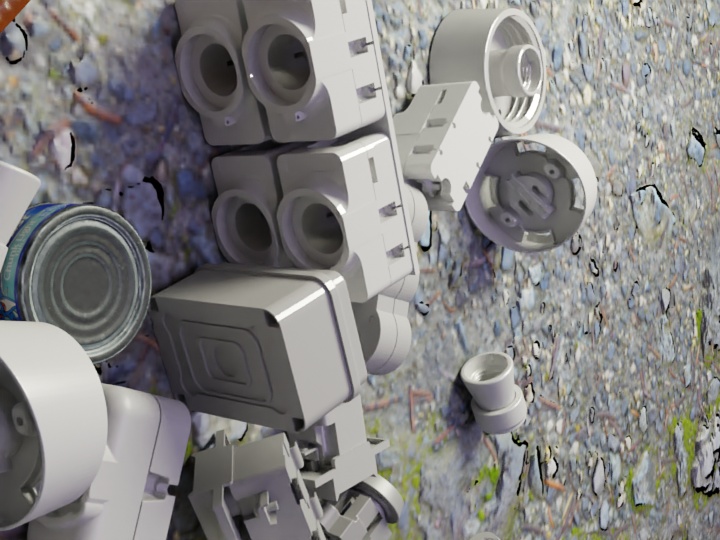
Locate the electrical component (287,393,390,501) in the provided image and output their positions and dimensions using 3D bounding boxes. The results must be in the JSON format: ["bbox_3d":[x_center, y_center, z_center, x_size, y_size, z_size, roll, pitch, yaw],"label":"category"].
[{"bbox_3d":[-0.022,0.116,0.726,0.081,0.042,0.063,-19,104,-50],"label":"electrical component"}]

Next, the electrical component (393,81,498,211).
[{"bbox_3d":[0.055,-0.091,0.799,0.050,0.056,0.089,52,53,-40],"label":"electrical component"}]

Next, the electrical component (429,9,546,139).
[{"bbox_3d":[0.110,-0.157,0.861,0.108,0.060,0.108,-4,95,-52],"label":"electrical component"}]

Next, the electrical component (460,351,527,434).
[{"bbox_3d":[0.112,0.102,0.892,0.045,0.045,0.055,-46,127,-40],"label":"electrical component"}]

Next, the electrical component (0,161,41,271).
[{"bbox_3d":[-0.184,-0.019,0.512,0.044,0.044,0.065,26,77,-50],"label":"electrical component"}]

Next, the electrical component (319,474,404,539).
[{"bbox_3d":[-0.002,0.173,0.753,0.055,0.048,0.066,-49,129,-29],"label":"electrical component"}]

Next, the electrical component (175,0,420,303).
[{"bbox_3d":[-0.040,-0.077,0.639,0.060,0.105,0.186,-30,115,-47],"label":"electrical component"}]

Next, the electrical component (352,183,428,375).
[{"bbox_3d":[0.000,0.000,0.737,0.074,0.052,0.138,16,80,-51],"label":"electrical component"}]

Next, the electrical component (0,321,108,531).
[{"bbox_3d":[-0.167,0.069,0.494,0.064,0.099,0.099,-4,95,-58],"label":"electrical component"}]

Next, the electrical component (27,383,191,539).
[{"bbox_3d":[-0.136,0.110,0.570,0.059,0.054,0.095,24,73,-50],"label":"electrical component"}]

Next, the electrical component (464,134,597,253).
[{"bbox_3d":[0.142,-0.064,0.881,0.064,0.099,0.099,-29,114,-54],"label":"electrical component"}]

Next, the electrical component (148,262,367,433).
[{"bbox_3d":[-0.059,0.041,0.617,0.057,0.113,0.078,-32,117,-43],"label":"electrical component"}]

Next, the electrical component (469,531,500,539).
[{"bbox_3d":[0.113,0.248,0.909,0.046,0.040,0.040,52,53,-33],"label":"electrical component"}]

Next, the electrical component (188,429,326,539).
[{"bbox_3d":[-0.054,0.164,0.660,0.078,0.063,0.121,-103,176,-65],"label":"electrical component"}]
